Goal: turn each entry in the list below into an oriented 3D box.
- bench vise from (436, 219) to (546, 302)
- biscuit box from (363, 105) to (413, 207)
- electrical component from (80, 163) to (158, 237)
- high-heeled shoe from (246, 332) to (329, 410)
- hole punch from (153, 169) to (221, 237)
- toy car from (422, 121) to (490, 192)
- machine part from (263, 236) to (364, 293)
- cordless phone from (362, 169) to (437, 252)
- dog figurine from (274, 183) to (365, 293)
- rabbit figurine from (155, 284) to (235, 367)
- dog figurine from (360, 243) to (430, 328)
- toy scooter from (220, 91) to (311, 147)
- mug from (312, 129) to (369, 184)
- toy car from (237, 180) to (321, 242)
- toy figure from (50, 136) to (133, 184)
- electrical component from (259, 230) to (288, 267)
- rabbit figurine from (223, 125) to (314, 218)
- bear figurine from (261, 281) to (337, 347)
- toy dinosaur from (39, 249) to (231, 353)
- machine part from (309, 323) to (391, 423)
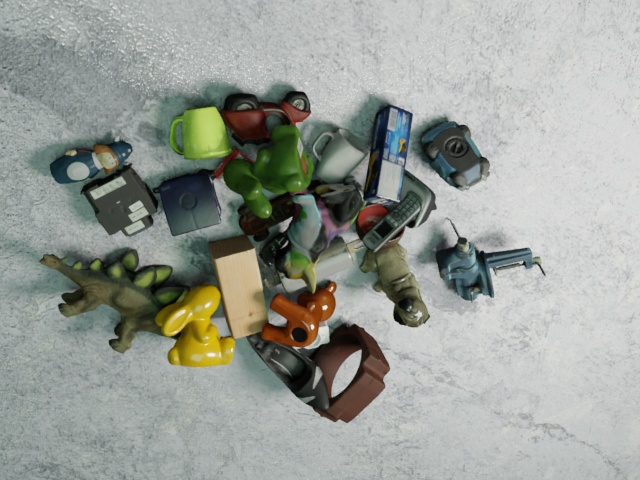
[{"bbox_3d":[0.409,0.056,1.298,0.241,0.129,0.223,-12,125,11],"label":"bench vise"},{"bbox_3d":[0.142,-0.176,1.124,0.059,0.063,0.202,14,78,-20],"label":"biscuit box"},{"bbox_3d":[-0.400,-0.073,1.095,0.115,0.058,0.134,-24,117,0],"label":"electrical component"},{"bbox_3d":[-0.077,0.289,1.244,0.086,0.249,0.145,-49,137,-5],"label":"high-heeled shoe"},{"bbox_3d":[-0.267,-0.075,1.110,0.142,0.092,0.115,-16,113,-2],"label":"hole punch"},{"bbox_3d":[0.298,-0.173,1.185,0.109,0.162,0.103,-31,162,-5],"label":"toy car"},{"bbox_3d":[-0.013,0.057,1.234,0.243,0.079,0.079,-24,117,-2],"label":"machine part"},{"bbox_3d":[0.149,-0.063,1.172,0.184,0.147,0.088,-41,143,-4],"label":"cordless phone"},{"bbox_3d":[-0.002,-0.003,1.128,0.192,0.109,0.219,-5,110,-12],"label":"dog figurine"},{"bbox_3d":[-0.269,0.178,1.156,0.162,0.122,0.173,7,97,-27],"label":"rabbit figurine"},{"bbox_3d":[0.180,0.092,1.233,0.121,0.191,0.172,-34,115,3],"label":"dog figurine"},{"bbox_3d":[-0.107,-0.228,1.087,0.184,0.075,0.135,-6,117,-16],"label":"toy scooter"},{"bbox_3d":[0.030,-0.175,1.138,0.109,0.081,0.107,26,117,-27],"label":"mug"},{"bbox_3d":[-0.083,-0.068,1.176,0.202,0.053,0.089,-25,114,0],"label":"toy car"},{"bbox_3d":[-0.443,-0.152,1.051,0.154,0.058,0.064,-19,156,-6],"label":"toy figure"},{"bbox_3d":[-0.093,0.016,1.202,0.102,0.078,0.045,-41,97,10],"label":"electrical component"},{"bbox_3d":[-0.108,-0.120,1.045,0.170,0.159,0.121,-10,143,16],"label":"rabbit figurine"},{"bbox_3d":[-0.037,0.159,1.237,0.132,0.196,0.120,21,117,5],"label":"bear figurine"},{"bbox_3d":[-0.387,0.147,1.174,0.198,0.105,0.470,-44,127,4],"label":"toy dinosaur"},{"bbox_3d":[0.062,0.321,1.301,0.201,0.201,0.087,-45,118,8],"label":"machine part"}]
